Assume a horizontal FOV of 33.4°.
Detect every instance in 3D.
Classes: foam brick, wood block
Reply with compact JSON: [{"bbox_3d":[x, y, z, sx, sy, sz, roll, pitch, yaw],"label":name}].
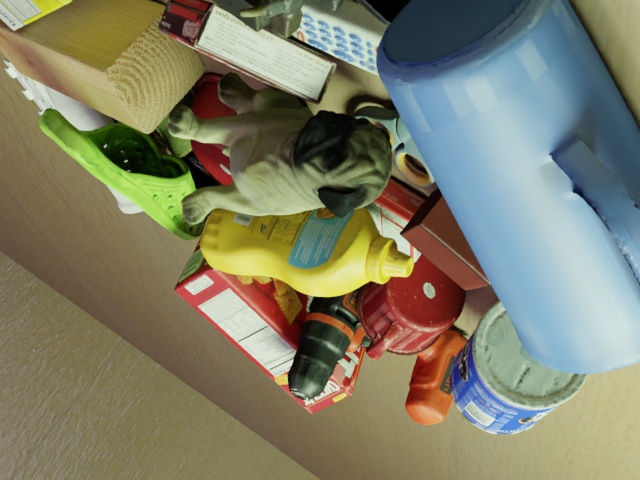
[{"bbox_3d":[0.117,-0.003,0.887,0.078,0.053,0.051,41,163,-4],"label":"foam brick"},{"bbox_3d":[-0.224,-0.191,1.036,0.206,0.090,0.090,26,159,35],"label":"wood block"}]

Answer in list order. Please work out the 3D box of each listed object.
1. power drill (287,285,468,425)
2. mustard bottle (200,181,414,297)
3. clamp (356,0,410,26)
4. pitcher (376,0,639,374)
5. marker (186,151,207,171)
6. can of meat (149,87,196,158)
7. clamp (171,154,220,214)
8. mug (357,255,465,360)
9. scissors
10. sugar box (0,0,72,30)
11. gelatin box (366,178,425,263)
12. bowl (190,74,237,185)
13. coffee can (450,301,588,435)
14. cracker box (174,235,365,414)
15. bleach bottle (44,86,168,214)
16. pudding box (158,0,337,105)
[{"bbox_3d":[0.063,0.116,1.111,0.187,0.184,0.057,38,154,-26],"label":"power drill"},{"bbox_3d":[-0.006,0.001,0.957,0.192,0.096,0.058,14,148,26],"label":"mustard bottle"},{"bbox_3d":[-0.008,-0.197,0.673,0.172,0.039,0.120,33,158,37],"label":"clamp"},{"bbox_3d":[0.138,-0.038,0.631,0.149,0.145,0.242,-8,132,37],"label":"pitcher"},{"bbox_3d":[-0.120,-0.084,1.217,0.121,0.020,0.020,28,160,31],"label":"marker"},{"bbox_3d":[-0.174,-0.145,1.110,0.084,0.057,0.102,31,162,30],"label":"can of meat"},{"bbox_3d":[-0.119,-0.041,1.265,0.165,0.036,0.210,28,170,24],"label":"clamp"},{"bbox_3d":[0.084,0.068,1.035,0.093,0.117,0.082,41,158,2],"label":"mug"},{"bbox_3d":[0.083,-0.081,0.819,0.096,0.016,0.202,43,163,-16],"label":"scissors"},{"bbox_3d":[-0.228,-0.236,0.924,0.048,0.093,0.176,46,162,-21],"label":"sugar box"},{"bbox_3d":[0.064,-0.025,0.978,0.073,0.030,0.089,34,161,19],"label":"gelatin box"},{"bbox_3d":[-0.076,-0.088,1.057,0.162,0.055,0.162,35,162,13],"label":"bowl"},{"bbox_3d":[0.180,0.117,0.980,0.103,0.102,0.140,35,163,10],"label":"coffee can"},{"bbox_3d":[-0.037,0.055,1.152,0.072,0.164,0.213,-30,116,36],"label":"cracker box"},{"bbox_3d":[-0.258,-0.146,1.214,0.068,0.102,0.250,-18,136,14],"label":"bleach bottle"},{"bbox_3d":[-0.056,-0.146,0.806,0.113,0.039,0.090,19,-170,-30],"label":"pudding box"}]
